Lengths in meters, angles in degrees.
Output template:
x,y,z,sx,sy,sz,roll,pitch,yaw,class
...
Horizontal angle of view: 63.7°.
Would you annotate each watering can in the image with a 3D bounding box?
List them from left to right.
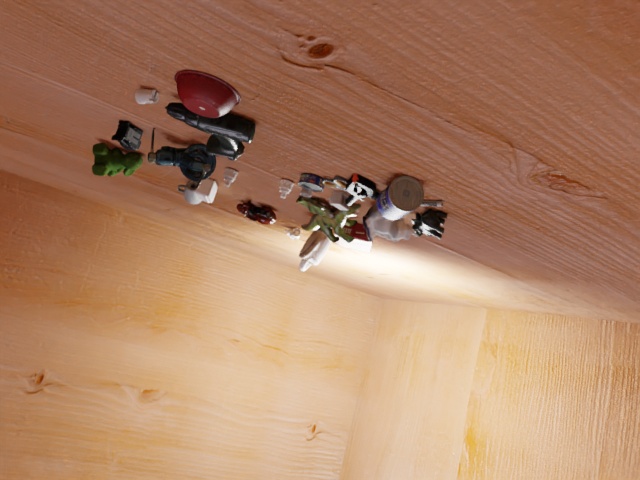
x,y,z,sx,sy,sz,roll,pitch,yaw,class
-0.025,0.033,2.293,0.104,0.226,0.344,31,169,7,watering can

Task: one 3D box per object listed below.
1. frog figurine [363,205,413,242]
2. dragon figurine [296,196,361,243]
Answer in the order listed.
x,y,z,sx,sy,sz,roll,pitch,yaw,class
0.237,-0.059,1.762,0.159,0.125,0.135,-2,118,18,frog figurine
0.006,-0.100,1.984,0.410,0.124,0.239,1,145,44,dragon figurine
